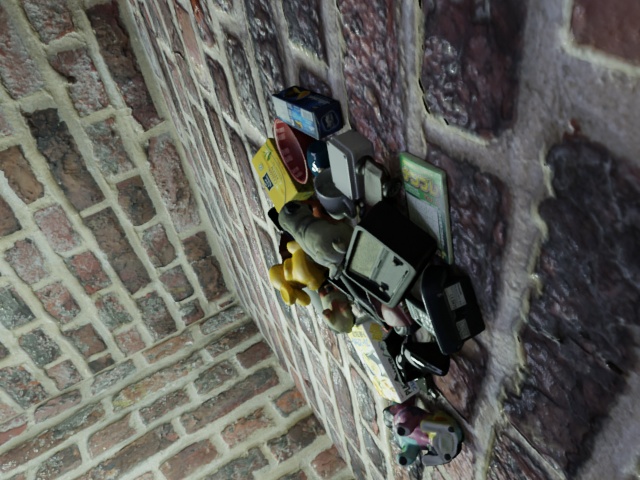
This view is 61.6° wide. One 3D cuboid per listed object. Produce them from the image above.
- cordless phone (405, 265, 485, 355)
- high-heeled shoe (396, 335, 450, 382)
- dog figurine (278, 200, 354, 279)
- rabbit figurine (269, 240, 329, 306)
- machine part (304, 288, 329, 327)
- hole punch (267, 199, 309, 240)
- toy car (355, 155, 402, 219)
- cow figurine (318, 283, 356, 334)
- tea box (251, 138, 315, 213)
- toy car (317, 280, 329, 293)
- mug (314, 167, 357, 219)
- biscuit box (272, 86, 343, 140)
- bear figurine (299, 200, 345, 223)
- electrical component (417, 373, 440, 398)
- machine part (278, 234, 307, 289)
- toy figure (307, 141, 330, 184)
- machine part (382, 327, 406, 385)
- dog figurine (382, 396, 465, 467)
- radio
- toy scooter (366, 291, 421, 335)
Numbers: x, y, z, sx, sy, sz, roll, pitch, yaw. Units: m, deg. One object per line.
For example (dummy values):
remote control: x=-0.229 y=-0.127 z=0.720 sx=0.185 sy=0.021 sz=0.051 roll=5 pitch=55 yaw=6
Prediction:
cordless phone: x=0.196 y=0.108 z=0.962 sx=0.146 sy=0.089 sz=0.184 roll=68 pitch=167 yaw=-16
high-heeled shoe: x=0.213 y=0.275 z=1.123 sx=0.249 sy=0.086 sz=0.145 roll=-116 pitch=22 yaw=-77
dog figurine: x=-0.014 y=-0.020 z=1.099 sx=0.191 sy=0.121 sz=0.172 roll=36 pitch=163 yaw=9
rabbit figurine: x=-0.060 y=0.092 z=1.406 sx=0.173 sy=0.122 sz=0.162 roll=-18 pitch=74 yaw=36
machine part: x=0.011 y=0.176 z=1.622 sx=0.243 sy=0.079 sz=0.079 roll=52 pitch=160 yaw=30
hole punch: x=-0.060 y=-0.055 z=1.427 sx=0.092 sy=0.116 sz=0.142 roll=55 pitch=177 yaw=-42
toy car: x=0.111 y=-0.076 z=0.981 sx=0.089 sy=0.053 sz=0.202 roll=47 pitch=162 yaw=32
cow figurine: x=0.048 y=0.176 z=1.413 sx=0.195 sy=0.085 sz=0.127 roll=-108 pitch=-5 yaw=-63
tea box: x=-0.095 y=-0.164 z=1.359 sx=0.098 sy=0.068 sz=0.170 roll=-45 pitch=67 yaw=39
toy car: x=-0.005 y=0.061 z=1.495 sx=0.056 sy=0.073 sz=0.201 roll=34 pitch=147 yaw=66
mug: x=0.044 y=-0.086 z=1.140 sx=0.110 sy=0.081 sz=0.107 roll=44 pitch=167 yaw=26
biscuit box: x=-0.028 y=-0.263 z=1.097 sx=0.203 sy=0.063 sz=0.059 roll=39 pitch=151 yaw=52
bear figurine: x=0.002 y=-0.004 z=1.300 sx=0.195 sy=0.132 sz=0.120 roll=92 pitch=164 yaw=-49
electrical component: x=0.243 y=0.323 z=1.246 sx=0.094 sy=0.021 sz=0.063 roll=42 pitch=153 yaw=52
machine part: x=-0.061 y=0.052 z=1.551 sx=0.179 sy=0.056 sz=0.179 roll=-15 pitch=-90 yaw=-74
toy figure: x=0.007 y=-0.144 z=1.181 sx=0.058 sy=0.064 sz=0.154 roll=10 pitch=142 yaw=21
machine part: x=0.180 y=0.274 z=1.267 sx=0.039 sy=0.084 sz=0.138 roll=-5 pitch=114 yaw=29
dog figurine: x=0.243 y=0.439 z=1.293 sx=0.219 sy=0.192 sz=0.108 roll=-36 pitch=-63 yaw=-77
radio: x=0.122 y=0.035 z=0.981 sx=0.131 sy=0.073 sz=0.229 roll=38 pitch=160 yaw=13
toy scooter: x=0.147 y=0.118 z=1.138 sx=0.135 sy=0.075 sz=0.184 roll=68 pitch=168 yaw=-14
